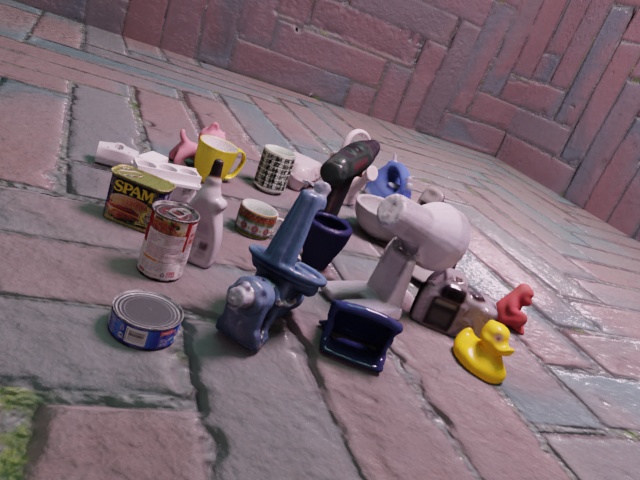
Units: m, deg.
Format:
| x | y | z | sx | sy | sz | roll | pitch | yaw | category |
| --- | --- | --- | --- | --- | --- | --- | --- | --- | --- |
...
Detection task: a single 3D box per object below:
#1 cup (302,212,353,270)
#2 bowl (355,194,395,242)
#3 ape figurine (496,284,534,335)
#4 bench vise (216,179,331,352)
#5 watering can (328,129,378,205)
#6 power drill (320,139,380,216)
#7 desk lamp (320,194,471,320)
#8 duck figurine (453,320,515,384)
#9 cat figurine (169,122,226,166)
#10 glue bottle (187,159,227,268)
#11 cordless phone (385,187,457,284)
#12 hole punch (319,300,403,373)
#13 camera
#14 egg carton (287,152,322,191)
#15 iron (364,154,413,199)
| x | y | z | sx | sy | sz | roll | pitch | yaw | category |
| --- | --- | --- | --- | --- | --- | --- | --- | --- | --- |
| 0.010 | 0.004 | 1.074 | 0.091 | 0.095 | 0.118 | 31 | 22 | 24 | cup |
| 0.151 | -0.042 | 1.359 | 0.167 | 0.075 | 0.167 | 19 | 20 | -7 | bowl |
| 0.397 | 0.131 | 1.150 | 0.076 | 0.092 | 0.078 | 30 | 22 | 22 | ape figurine |
| -0.042 | 0.033 | 0.768 | 0.121 | 0.220 | 0.207 | 21 | 20 | -2 | bench vise |
| 0.084 | -0.194 | 1.503 | 0.172 | 0.194 | 0.101 | 31 | 22 | 23 | watering can |
| 0.052 | -0.121 | 1.266 | 0.075 | 0.208 | 0.230 | 27 | 21 | 15 | power drill |
| 0.137 | 0.026 | 0.975 | 0.204 | 0.213 | 0.117 | 3 | 27 | -40 | desk lamp |
| 0.272 | 0.170 | 0.934 | 0.078 | 0.086 | 0.104 | 7 | 25 | -34 | duck figurine |
| -0.274 | -0.224 | 1.328 | 0.128 | 0.118 | 0.067 | 3 | 27 | -41 | cat figurine |
| -0.179 | -0.045 | 0.894 | 0.078 | 0.173 | 0.037 | 23 | 20 | 5 | glue bottle |
| 0.230 | -0.007 | 1.192 | 0.147 | 0.185 | 0.094 | 35 | 24 | 33 | cordless phone |
| 0.059 | 0.121 | 0.833 | 0.108 | 0.091 | 0.101 | 21 | 20 | -2 | hole punch |
| 0.247 | 0.104 | 1.054 | 0.143 | 0.101 | 0.137 | 22 | 20 | 1 | camera |
| -0.058 | -0.181 | 1.508 | 0.107 | 0.069 | 0.150 | 26 | 21 | 10 | egg carton |
| 0.211 | -0.140 | 1.569 | 0.119 | 0.141 | 0.258 | 15 | 21 | -17 | iron |
